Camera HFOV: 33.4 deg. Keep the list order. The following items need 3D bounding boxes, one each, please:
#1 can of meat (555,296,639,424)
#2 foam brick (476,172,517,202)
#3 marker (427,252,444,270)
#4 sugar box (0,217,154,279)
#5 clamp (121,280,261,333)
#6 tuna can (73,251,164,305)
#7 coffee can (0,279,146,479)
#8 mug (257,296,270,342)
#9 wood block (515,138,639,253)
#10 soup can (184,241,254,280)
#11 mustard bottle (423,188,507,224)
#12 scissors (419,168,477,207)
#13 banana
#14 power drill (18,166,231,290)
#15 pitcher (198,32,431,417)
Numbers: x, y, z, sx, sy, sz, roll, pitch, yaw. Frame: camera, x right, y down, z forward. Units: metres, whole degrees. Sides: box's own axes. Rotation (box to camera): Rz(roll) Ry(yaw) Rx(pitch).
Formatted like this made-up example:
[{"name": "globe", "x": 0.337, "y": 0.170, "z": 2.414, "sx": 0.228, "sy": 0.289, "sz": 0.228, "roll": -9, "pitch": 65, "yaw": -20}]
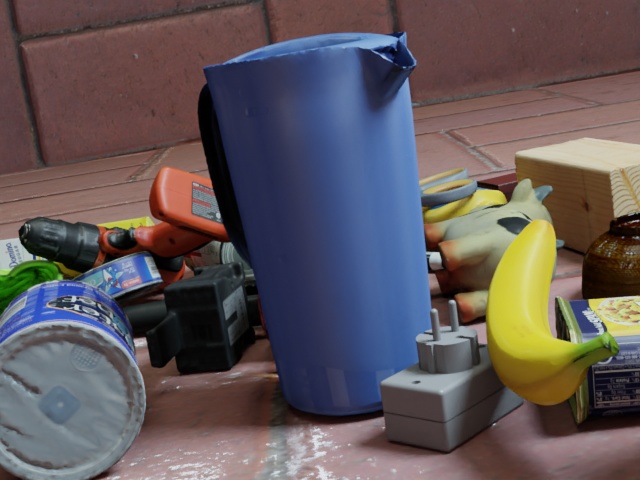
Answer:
[{"name": "can of meat", "x": 0.190, "y": 0.068, "z": 0.644, "sx": 0.084, "sy": 0.057, "sz": 0.102, "roll": -5, "pitch": 12, "yaw": 8}, {"name": "foam brick", "x": 0.223, "y": -0.047, "z": 1.201, "sx": 0.078, "sy": 0.053, "sz": 0.051, "roll": -12, "pitch": 11, "yaw": -18}, {"name": "marker", "x": 0.098, "y": 0.020, "z": 1.052, "sx": 0.121, "sy": 0.020, "sz": 0.020, "roll": 2, "pitch": 15, "yaw": 44}, {"name": "sugar box", "x": -0.273, "y": 0.017, "z": 1.235, "sx": 0.176, "sy": 0.048, "sz": 0.093, "roll": -12, "pitch": -16, "yaw": -1}, {"name": "clamp", "x": -0.104, "y": 0.061, "z": 0.968, "sx": 0.164, "sy": 0.036, "sz": 0.210, "roll": -19, "pitch": 11, "yaw": -35}, {"name": "tuna can", "x": -0.194, "y": 0.042, "z": 1.011, "sx": 0.086, "sy": 0.034, "sz": 0.086, "roll": -23, "pitch": -4, "yaw": -2}, {"name": "coffee can", "x": -0.171, "y": 0.089, "z": 0.710, "sx": 0.102, "sy": 0.103, "sz": 0.140, "roll": -11, "pitch": 11, "yaw": -10}, {"name": "mug", "x": 0.002, "y": 0.038, "z": 0.839, "sx": 0.082, "sy": 0.093, "sz": 0.117, "roll": 1, "pitch": -16, "yaw": 22}, {"name": "wood block", "x": 0.275, "y": -0.042, "z": 1.037, "sx": 0.090, "sy": 0.091, "sz": 0.206, "roll": -12, "pitch": 12, "yaw": -11}, {"name": "soup can", "x": -0.100, "y": 0.009, "z": 1.144, "sx": 0.068, "sy": 0.068, "sz": 0.102, "roll": -16, "pitch": 13, "yaw": -30}, {"name": "mustard bottle", "x": 0.148, "y": -0.028, "z": 1.155, "sx": 0.096, "sy": 0.058, "sz": 0.192, "roll": -16, "pitch": 13, "yaw": -21}, {"name": "scissors", "x": 0.077, "y": -0.034, "z": 1.103, "sx": 0.201, "sy": 0.016, "sz": 0.096, "roll": -23, "pitch": 16, "yaw": -20}, {"name": "banana", "x": 0.126, "y": 0.045, "z": 0.619, "sx": 0.070, "sy": 0.037, "sz": 0.198, "roll": -37, "pitch": 16, "yaw": 13}, {"name": "power drill", "x": -0.178, "y": -0.010, "z": 1.053, "sx": 0.184, "sy": 0.057, "sz": 0.188, "roll": 16, "pitch": -28, "yaw": -38}, {"name": "pitcher", "x": 0.001, "y": -0.013, "z": 0.717, "sx": 0.145, "sy": 0.243, "sz": 0.149, "roll": -10, "pitch": 11, "yaw": -2}]
